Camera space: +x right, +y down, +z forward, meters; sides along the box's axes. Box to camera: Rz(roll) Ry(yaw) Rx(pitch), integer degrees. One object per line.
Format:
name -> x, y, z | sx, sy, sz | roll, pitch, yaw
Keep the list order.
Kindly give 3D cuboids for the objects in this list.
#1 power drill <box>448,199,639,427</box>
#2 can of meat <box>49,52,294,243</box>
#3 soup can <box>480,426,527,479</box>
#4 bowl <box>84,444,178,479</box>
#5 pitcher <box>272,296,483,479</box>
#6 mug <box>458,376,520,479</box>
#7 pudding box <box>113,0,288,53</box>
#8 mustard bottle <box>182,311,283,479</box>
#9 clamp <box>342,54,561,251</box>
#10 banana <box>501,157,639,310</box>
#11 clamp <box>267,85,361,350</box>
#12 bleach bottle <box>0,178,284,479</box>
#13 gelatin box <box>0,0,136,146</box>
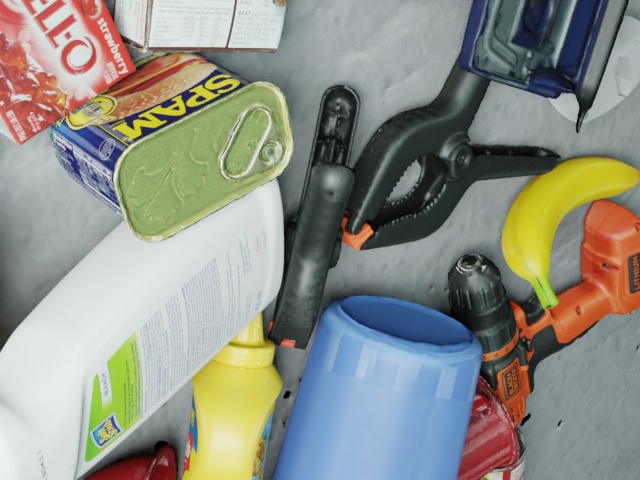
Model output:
power drill -> 0.182, 0.046, 0.865 | 0.187, 0.057, 0.184 | -34, 134, -19
can of meat -> -0.079, -0.054, 0.556 | 0.102, 0.084, 0.057 | -31, 130, -24
soup can -> 0.139, 0.210, 0.910 | 0.068, 0.069, 0.102 | -24, 128, -30
bowl -> -0.131, 0.199, 0.641 | 0.162, 0.055, 0.162 | 11, 89, -87
pitcher -> 0.028, 0.163, 0.726 | 0.144, 0.149, 0.243 | -1, 109, -46
mug -> 0.095, 0.149, 0.813 | 0.081, 0.093, 0.117 | -27, 163, -21
pudding box -> -0.057, -0.155, 0.553 | 0.089, 0.039, 0.113 | -7, 116, -38
mustard bottle -> -0.059, 0.135, 0.675 | 0.058, 0.096, 0.192 | 9, 99, -1
clamp -> 0.092, -0.057, 0.739 | 0.209, 0.036, 0.164 | -45, 133, -16
banana -> 0.187, -0.023, 0.819 | 0.069, 0.037, 0.197 | 51, 49, -6
clamp -> -0.004, 0.001, 0.646 | 0.120, 0.039, 0.171 | -70, 172, -67
bleach bottle -> -0.108, 0.051, 0.537 | 0.250, 0.068, 0.102 | -45, 142, -48
gelatin box -> -0.140, -0.102, 0.515 | 0.073, 0.030, 0.089 | -38, 134, -19
